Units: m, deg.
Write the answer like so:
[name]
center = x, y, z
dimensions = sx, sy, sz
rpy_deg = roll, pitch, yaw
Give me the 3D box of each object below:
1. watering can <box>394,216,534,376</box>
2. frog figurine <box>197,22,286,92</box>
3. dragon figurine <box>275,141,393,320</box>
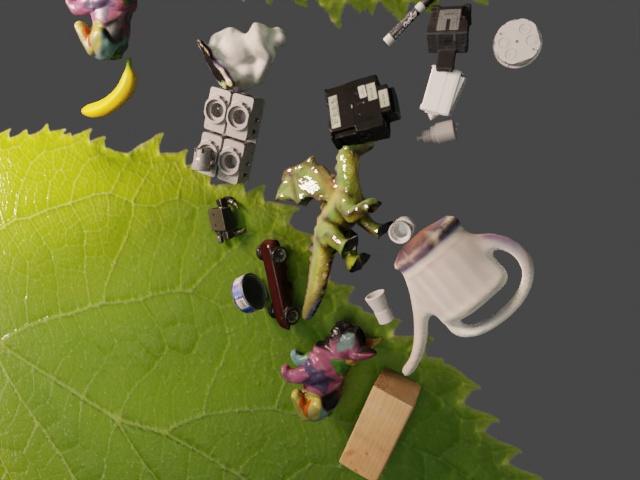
[watering can]
center = 0.229, 0.100, 0.983
dimensions = 0.343, 0.105, 0.225
rpy_deg = -43, 84, 22
[frog figurine]
center = -0.148, -0.382, 1.050
dimensions = 0.160, 0.120, 0.139
rpy_deg = -35, 67, -13
[dragon figurine]
center = 0.003, -0.053, 1.062
dimensions = 0.246, 0.122, 0.405
rpy_deg = 46, 112, 26
